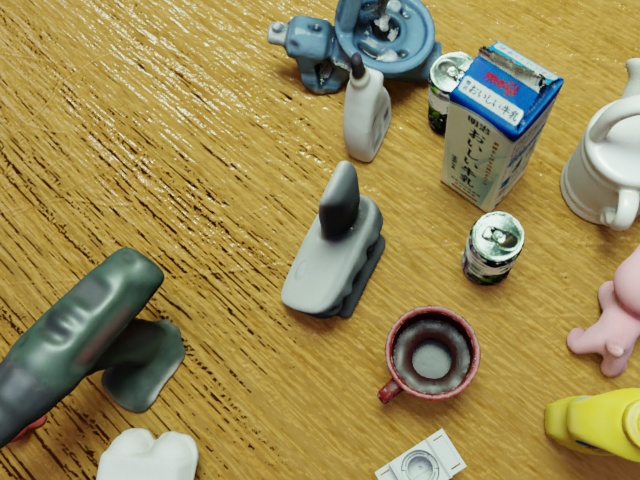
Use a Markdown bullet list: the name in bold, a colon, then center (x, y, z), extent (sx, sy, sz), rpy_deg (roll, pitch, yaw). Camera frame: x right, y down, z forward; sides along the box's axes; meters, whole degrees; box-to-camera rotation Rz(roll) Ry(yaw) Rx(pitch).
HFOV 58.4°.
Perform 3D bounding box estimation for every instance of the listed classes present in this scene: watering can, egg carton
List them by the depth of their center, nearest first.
- **watering can**: center (0.315, -0.100, 0.580), extent (0.101, 0.194, 0.173), rpy_deg (-11, 71, 6)
- **egg carton**: center (-0.185, 0.279, 0.604), extent (0.107, 0.069, 0.150), rpy_deg (1, 72, 10)

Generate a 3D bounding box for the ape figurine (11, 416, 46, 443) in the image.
- **ape figurine**: center (-0.371, 0.191, 0.651), extent (0.076, 0.092, 0.078), rpy_deg (-4, 71, 8)

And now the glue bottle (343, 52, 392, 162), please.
- **glue bottle**: center (0.051, -0.159, 0.654), extent (0.037, 0.173, 0.078), rpy_deg (23, 77, 16)

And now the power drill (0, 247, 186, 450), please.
- **power drill**: center (-0.229, 0.123, 0.588), extent (0.075, 0.209, 0.230), rpy_deg (30, 79, 17)

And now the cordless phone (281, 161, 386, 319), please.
- **cordless phone**: center (0.006, 0.002, 0.602), extent (0.094, 0.185, 0.148), rpy_deg (19, 76, 15)

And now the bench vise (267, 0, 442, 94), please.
- **bench vise**: center (0.038, -0.245, 0.659), extent (0.207, 0.220, 0.121), rpy_deg (-14, 70, 5)

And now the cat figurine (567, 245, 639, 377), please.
- **cat figurine**: center (0.312, 0.066, 0.567), extent (0.067, 0.118, 0.128), rpy_deg (31, 79, 17)
